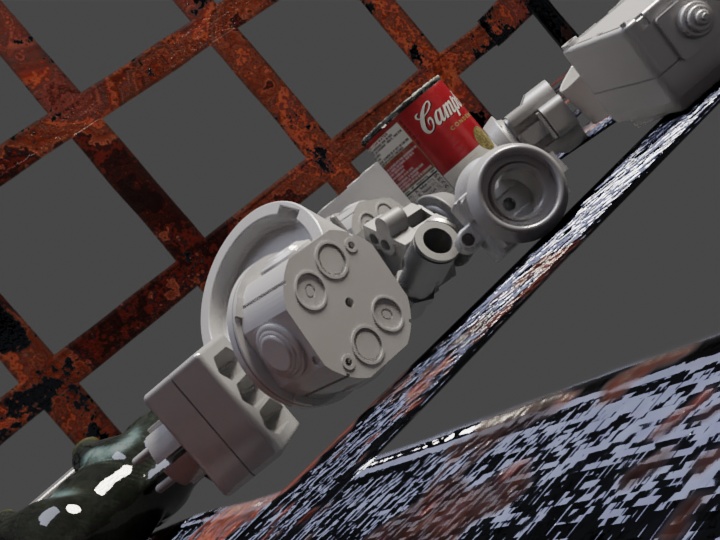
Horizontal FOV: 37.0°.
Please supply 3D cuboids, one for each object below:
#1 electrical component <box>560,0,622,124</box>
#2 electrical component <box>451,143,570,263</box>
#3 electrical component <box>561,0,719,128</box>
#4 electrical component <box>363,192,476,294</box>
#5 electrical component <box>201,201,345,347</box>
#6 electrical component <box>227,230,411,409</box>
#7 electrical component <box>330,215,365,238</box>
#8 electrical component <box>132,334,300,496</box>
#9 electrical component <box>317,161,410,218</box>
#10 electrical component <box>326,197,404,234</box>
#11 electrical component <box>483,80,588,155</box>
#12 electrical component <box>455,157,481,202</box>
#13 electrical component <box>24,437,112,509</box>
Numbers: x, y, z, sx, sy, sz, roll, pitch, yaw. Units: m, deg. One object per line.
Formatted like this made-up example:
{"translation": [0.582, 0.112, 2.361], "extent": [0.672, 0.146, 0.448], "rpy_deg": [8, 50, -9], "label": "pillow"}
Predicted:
{"translation": [0.184, -0.152, 0.753], "extent": [0.099, 0.064, 0.099], "rpy_deg": [-40, 2, 2], "label": "electrical component"}
{"translation": [0.075, -0.035, 0.526], "extent": [0.066, 0.048, 0.055], "rpy_deg": [-41, -6, -4], "label": "electrical component"}
{"translation": [0.160, -0.115, 0.554], "extent": [0.062, 0.061, 0.096], "rpy_deg": [-40, 10, -6], "label": "electrical component"}
{"translation": [0.038, -0.015, 0.638], "extent": [0.055, 0.066, 0.048], "rpy_deg": [-33, 40, -28], "label": "electrical component"}
{"translation": [-0.035, 0.020, 0.624], "extent": [0.060, 0.108, 0.108], "rpy_deg": [20, -49, -42], "label": "electrical component"}
{"translation": [-0.019, 0.024, 0.521], "extent": [0.051, 0.080, 0.080], "rpy_deg": [-30, 9, 48], "label": "electrical component"}
{"translation": [0.000, 0.000, 0.685], "extent": [0.066, 0.076, 0.047], "rpy_deg": [-41, 2, -28], "label": "electrical component"}
{"translation": [-0.083, 0.084, 0.553], "extent": [0.077, 0.065, 0.047], "rpy_deg": [-40, 2, 12], "label": "electrical component"}
{"translation": [0.017, -0.032, 0.889], "extent": [0.150, 0.089, 0.062], "rpy_deg": [-39, 2, 27], "label": "electrical component"}
{"translation": [0.007, -0.011, 0.788], "extent": [0.051, 0.080, 0.080], "rpy_deg": [-32, 8, 43], "label": "electrical component"}
{"translation": [0.130, -0.102, 0.802], "extent": [0.057, 0.058, 0.078], "rpy_deg": [-37, 3, 10], "label": "electrical component"}
{"translation": [0.083, -0.044, 0.594], "extent": [0.048, 0.048, 0.062], "rpy_deg": [-39, -5, 29], "label": "electrical component"}
{"translation": [-0.174, 0.157, 0.710], "extent": [0.096, 0.061, 0.061], "rpy_deg": [-42, 3, -42], "label": "electrical component"}
